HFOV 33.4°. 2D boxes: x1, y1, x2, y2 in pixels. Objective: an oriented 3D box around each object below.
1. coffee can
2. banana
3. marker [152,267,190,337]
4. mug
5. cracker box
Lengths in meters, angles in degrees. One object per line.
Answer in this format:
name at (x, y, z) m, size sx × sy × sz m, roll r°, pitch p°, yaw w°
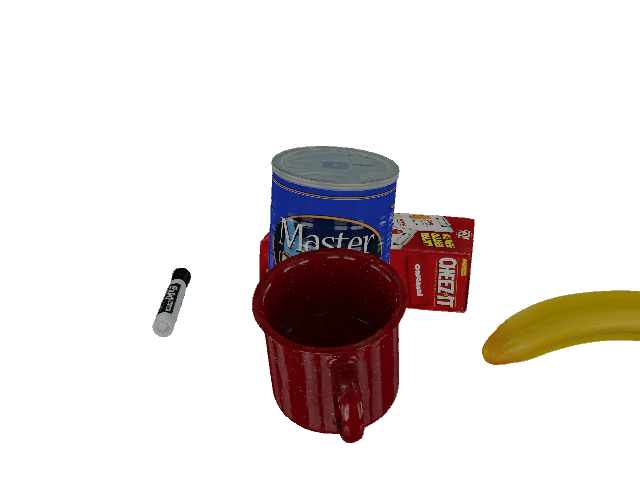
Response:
coffee can at (0.008, 0.003, 0.877) m, size 0.103 × 0.140 × 0.103 m, roll 3°, pitch 20°, yaw -1°
banana at (0.213, 0.065, 0.783) m, size 0.197 × 0.037 × 0.069 m, roll 3°, pitch 34°, yaw -4°
marker at (-0.141, 0.057, 1.020) m, size 0.020 × 0.020 × 0.121 m, roll 0°, pitch 22°, yaw 2°
mug at (0.010, 0.072, 0.652) m, size 0.093 × 0.081 × 0.117 m, roll -10°, pitch 40°, yaw -7°
cracker box at (0.055, 0.018, 1.145) m, size 0.214 × 0.072 × 0.164 m, roll 5°, pitch 15°, yaw 9°
